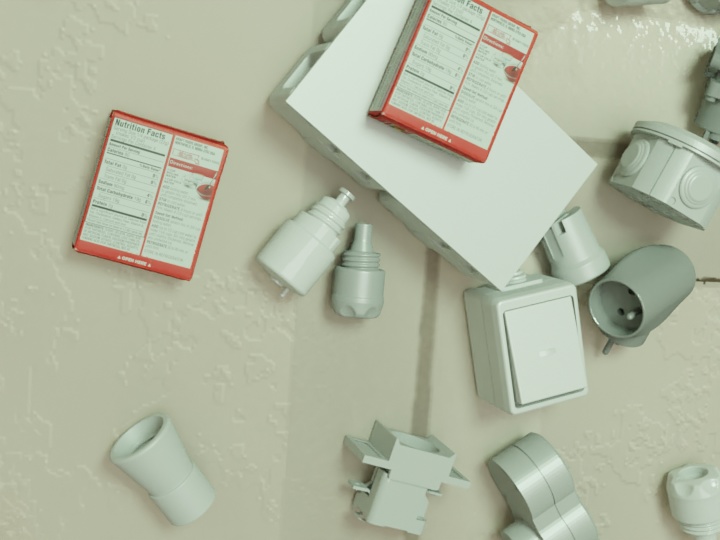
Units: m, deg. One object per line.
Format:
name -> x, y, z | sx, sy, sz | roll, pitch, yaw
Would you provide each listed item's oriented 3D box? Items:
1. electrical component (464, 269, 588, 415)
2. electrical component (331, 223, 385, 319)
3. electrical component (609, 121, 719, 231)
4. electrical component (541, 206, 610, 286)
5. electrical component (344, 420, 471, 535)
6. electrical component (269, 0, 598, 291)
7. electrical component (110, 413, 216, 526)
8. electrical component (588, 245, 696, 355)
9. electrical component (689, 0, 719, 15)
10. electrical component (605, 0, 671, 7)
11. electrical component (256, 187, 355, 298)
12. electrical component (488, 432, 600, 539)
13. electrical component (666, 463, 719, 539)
electrical component -> 0.114, 0.044, 0.735 | 0.062, 0.061, 0.096 | -12, 101, -17
electrical component -> 0.000, 0.000, 0.704 | 0.035, 0.035, 0.061 | 4, 94, -19
electrical component -> 0.218, -0.066, 0.747 | 0.080, 0.080, 0.051 | 27, 94, -20
electrical component -> 0.147, -0.016, 0.750 | 0.040, 0.040, 0.046 | -28, 100, -13
electrical component -> 0.028, 0.142, 0.729 | 0.081, 0.042, 0.063 | 18, 95, -20
electrical component -> 0.046, -0.088, 0.694 | 0.186, 0.060, 0.105 | 40, 84, -19
electrical component -> -0.121, 0.128, 0.677 | 0.044, 0.044, 0.065 | -37, 112, -11
electrical component -> 0.194, 0.028, 0.764 | 0.077, 0.043, 0.079 | -26, 145, -43
electrical component -> 0.262, -0.205, 0.751 | 0.048, 0.062, 0.048 | -3, 98, -19
electrical component -> 0.171, -0.247, 0.720 | 0.074, 0.052, 0.138 | -8, 100, -18
electrical component -> -0.032, -0.019, 0.687 | 0.040, 0.040, 0.078 | 41, 83, -19
electrical component -> 0.125, 0.191, 0.763 | 0.074, 0.052, 0.138 | -31, 106, -13
electrical component -> 0.257, 0.181, 0.812 | 0.043, 0.043, 0.062 | -17, 103, -16
